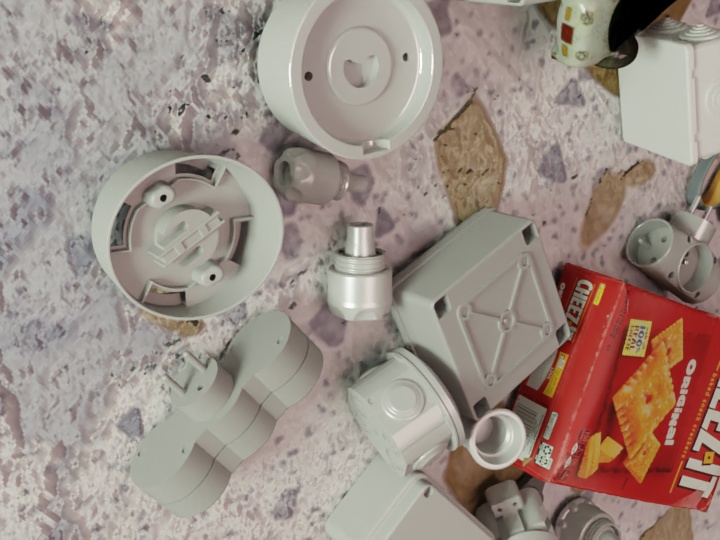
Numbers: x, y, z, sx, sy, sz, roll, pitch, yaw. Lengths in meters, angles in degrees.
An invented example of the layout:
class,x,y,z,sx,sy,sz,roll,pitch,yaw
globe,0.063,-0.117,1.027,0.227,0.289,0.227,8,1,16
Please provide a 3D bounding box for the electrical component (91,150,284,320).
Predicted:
class,x,y,z,sx,sy,sz,roll,pitch,yaw
electrical component,-0.102,-0.022,0.620,0.099,0.064,0.099,-11,110,-32

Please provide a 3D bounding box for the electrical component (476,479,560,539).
class,x,y,z,sx,sy,sz,roll,pitch,yaw
electrical component,0.126,0.211,0.837,0.058,0.057,0.078,-22,121,4

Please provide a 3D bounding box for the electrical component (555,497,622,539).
class,x,y,z,sx,sy,sz,roll,pitch,yaw
electrical component,0.197,0.222,0.897,0.048,0.062,0.048,-11,110,-31

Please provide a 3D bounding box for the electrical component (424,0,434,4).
class,x,y,z,sx,sy,sz,roll,pitch,yaw
electrical component,0.034,-0.183,0.663,0.043,0.062,0.043,-11,110,-31

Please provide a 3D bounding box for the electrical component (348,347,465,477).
class,x,y,z,sx,sy,sz,roll,pitch,yaw
electrical component,0.031,0.098,0.738,0.051,0.080,0.080,-33,120,-16

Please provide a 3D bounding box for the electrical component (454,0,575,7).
class,x,y,z,sx,sy,sz,roll,pitch,yaw
electrical component,0.086,-0.221,0.658,0.056,0.109,0.108,-16,113,-26

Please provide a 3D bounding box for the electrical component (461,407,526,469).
class,x,y,z,sx,sy,sz,roll,pitch,yaw
electrical component,0.088,0.116,0.789,0.044,0.065,0.044,-2,96,-17

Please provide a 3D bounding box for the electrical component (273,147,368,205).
class,x,y,z,sx,sy,sz,roll,pitch,yaw
electrical component,-0.023,-0.058,0.681,0.061,0.035,0.035,4,102,-37

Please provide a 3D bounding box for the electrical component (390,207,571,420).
class,x,y,z,sx,sy,sz,roll,pitch,yaw
electrical component,0.085,0.030,0.761,0.109,0.056,0.108,-38,122,-25

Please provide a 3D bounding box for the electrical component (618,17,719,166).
class,x,y,z,sx,sy,sz,roll,pitch,yaw
electrical component,0.236,-0.133,0.794,0.048,0.100,0.099,-17,114,-15

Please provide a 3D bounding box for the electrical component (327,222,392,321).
class,x,y,z,sx,sy,sz,roll,pitch,yaw
electrical component,0.000,0.000,0.708,0.043,0.043,0.062,-9,107,-32

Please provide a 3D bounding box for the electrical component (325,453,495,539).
class,x,y,z,sx,sy,sz,roll,pitch,yaw
electrical component,0.041,0.196,0.787,0.078,0.057,0.113,-51,125,-10

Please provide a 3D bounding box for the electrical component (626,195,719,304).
class,x,y,z,sx,sy,sz,roll,pitch,yaw
electrical component,0.266,-0.022,0.879,0.077,0.044,0.079,30,86,-36

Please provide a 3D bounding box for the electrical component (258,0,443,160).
class,x,y,z,sx,sy,sz,roll,pitch,yaw
electrical component,-0.011,-0.125,0.652,0.108,0.060,0.108,-11,110,-32

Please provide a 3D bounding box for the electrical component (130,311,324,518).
class,x,y,z,sx,sy,sz,roll,pitch,yaw
electrical component,-0.092,0.079,0.665,0.138,0.052,0.073,-49,125,-11
